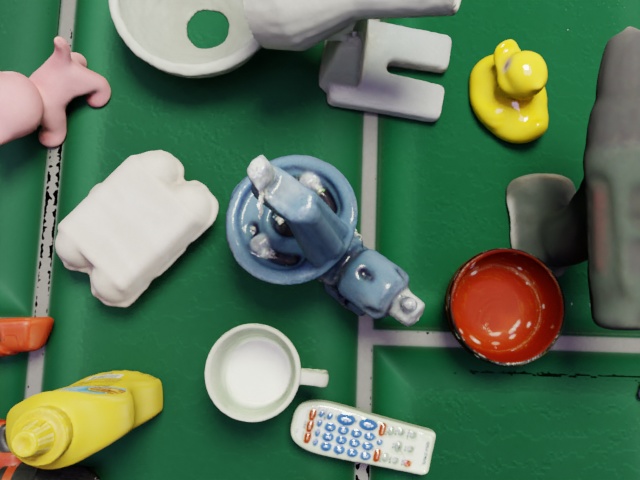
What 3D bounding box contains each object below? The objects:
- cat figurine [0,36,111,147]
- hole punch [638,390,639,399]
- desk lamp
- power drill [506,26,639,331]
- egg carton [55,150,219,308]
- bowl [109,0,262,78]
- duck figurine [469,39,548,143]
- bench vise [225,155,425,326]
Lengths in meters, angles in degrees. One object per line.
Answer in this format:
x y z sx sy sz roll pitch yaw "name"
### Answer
-0.280 -0.142 0.552 0.067 0.117 0.128 41 84 4 "cat figurine"
0.387 0.161 0.548 0.108 0.091 0.101 -24 84 -4 "hole punch"
0.038 -0.206 0.521 0.203 0.213 0.118 9 83 0 "desk lamp"
0.238 -0.037 0.508 0.075 0.208 0.230 -5 83 -2 "power drill"
-0.180 -0.014 0.564 0.107 0.069 0.150 43 84 4 "egg carton"
-0.123 -0.236 0.590 0.167 0.074 0.167 0 83 -1 "bowl"
0.202 -0.154 0.583 0.077 0.086 0.104 -26 84 -4 "duck figurine"
0.009 -0.009 0.493 0.207 0.219 0.121 19 83 1 "bench vise"
